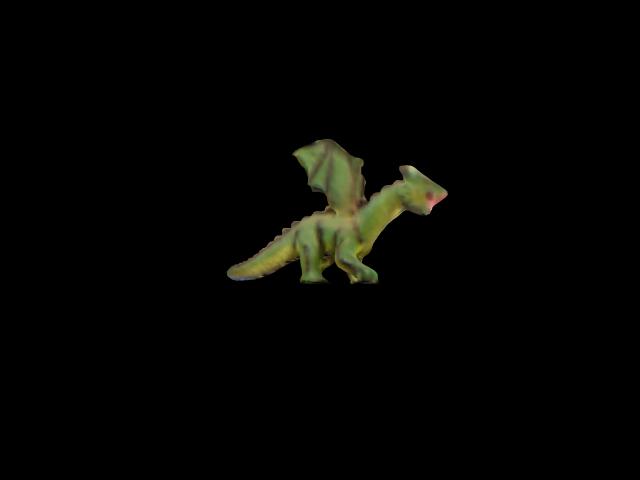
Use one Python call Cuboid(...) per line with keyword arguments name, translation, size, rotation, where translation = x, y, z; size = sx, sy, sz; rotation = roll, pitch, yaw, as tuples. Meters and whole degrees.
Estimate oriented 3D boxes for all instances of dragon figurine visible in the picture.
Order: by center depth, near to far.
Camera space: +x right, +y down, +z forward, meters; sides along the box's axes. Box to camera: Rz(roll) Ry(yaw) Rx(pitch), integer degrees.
Cuboid(name="dragon figurine", translation=(0.003, -0.043, 0.850), size=(0.410, 0.243, 0.122), rotation=(-1, -3, 27))
